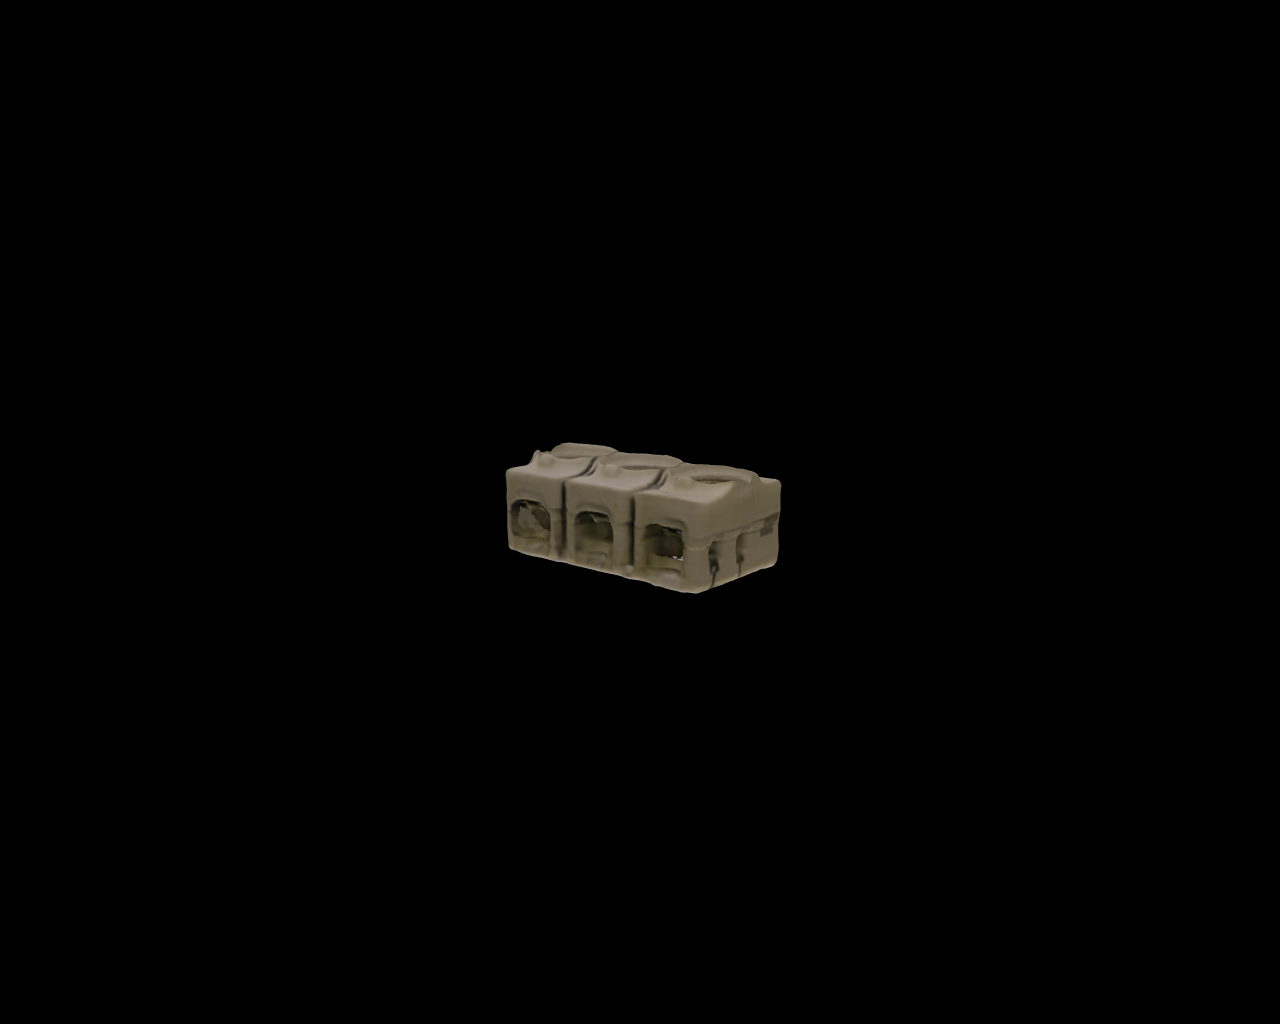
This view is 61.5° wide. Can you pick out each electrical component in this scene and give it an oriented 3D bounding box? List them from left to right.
[{"bbox_3d":[0.001,-0.003,0.650,0.150,0.061,0.090,11,18,37],"label":"electrical component"}]
